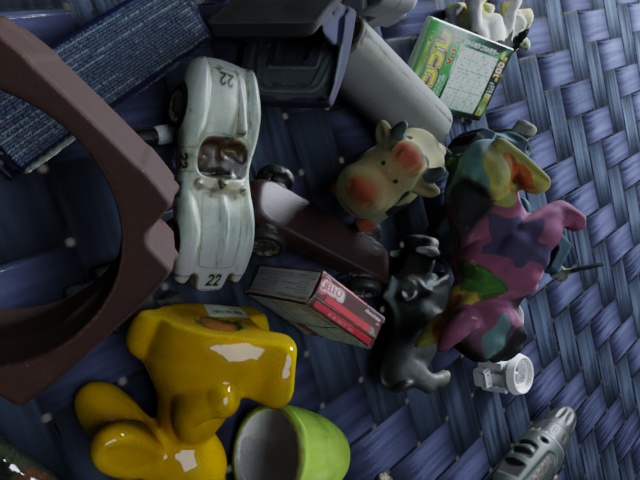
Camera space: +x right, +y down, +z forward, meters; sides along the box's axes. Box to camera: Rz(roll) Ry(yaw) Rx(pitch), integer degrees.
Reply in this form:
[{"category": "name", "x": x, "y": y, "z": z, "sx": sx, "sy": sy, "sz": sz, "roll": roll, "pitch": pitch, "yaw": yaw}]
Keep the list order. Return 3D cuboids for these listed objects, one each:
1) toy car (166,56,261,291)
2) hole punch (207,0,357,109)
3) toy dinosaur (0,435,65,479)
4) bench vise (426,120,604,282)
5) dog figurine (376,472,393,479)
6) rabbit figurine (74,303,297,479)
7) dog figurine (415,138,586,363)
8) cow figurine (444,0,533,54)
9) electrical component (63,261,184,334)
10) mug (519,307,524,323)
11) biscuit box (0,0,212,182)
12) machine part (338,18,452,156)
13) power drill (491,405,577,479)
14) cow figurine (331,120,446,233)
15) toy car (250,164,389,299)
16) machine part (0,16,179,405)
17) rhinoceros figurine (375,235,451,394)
[{"category": "toy car", "x": -0.093, "y": -0.056, "z": 0.471, "sx": 0.073, "sy": 0.056, "sz": 0.201, "roll": 3, "pitch": 90, "yaw": -42}, {"category": "hole punch", "x": -0.029, "y": -0.189, "z": 0.512, "sx": 0.092, "sy": 0.142, "sz": 0.116, "roll": 73, "pitch": 33, "yaw": -44}, {"category": "toy dinosaur", "x": -0.287, "y": 0.147, "z": 0.296, "sx": 0.404, "sy": 0.131, "sz": 0.192, "roll": 1, "pitch": 88, "yaw": -45}, {"category": "bench vise", "x": 0.258, "y": -0.035, "z": 0.725, "sx": 0.240, "sy": 0.129, "sz": 0.223, "roll": 35, "pitch": 74, "yaw": -14}, {"category": "dog figurine", "x": 0.100, "y": 0.342, "z": 0.547, "sx": 0.172, "sy": 0.191, "sz": 0.121, "roll": -35, "pitch": 109, "yaw": -33}, {"category": "rabbit figurine", "x": -0.108, "y": 0.146, "z": 0.441, "sx": 0.162, "sy": 0.122, "sz": 0.173, "roll": 3, "pitch": 105, "yaw": -36}, {"category": "dog figurine", "x": 0.169, "y": 0.022, "z": 0.583, "sx": 0.191, "sy": 0.108, "sz": 0.219, "roll": 44, "pitch": 77, "yaw": -3}, {"category": "cow figurine", "x": 0.256, "y": -0.296, "z": 0.781, "sx": 0.167, "sy": 0.068, "sz": 0.098, "roll": -12, "pitch": 101, "yaw": -35}, {"category": "electrical component", "x": -0.164, "y": 0.047, "z": 0.454, "sx": 0.094, "sy": 0.021, "sz": 0.063, "roll": -20, "pitch": 101, "yaw": -38}, {"category": "mug", "x": 0.239, "y": 0.103, "z": 0.749, "sx": 0.107, "sy": 0.081, "sz": 0.109, "roll": 5, "pitch": 81, "yaw": -50}, {"category": "biscuit box", "x": -0.178, "y": -0.131, "z": 0.426, "sx": 0.203, "sy": 0.059, "sz": 0.062, "roll": -48, "pitch": 116, "yaw": -29}, {"category": "machine part", "x": 0.076, "y": -0.172, "z": 0.625, "sx": 0.243, "sy": 0.079, "sz": 0.079, "roll": 32, "pitch": 69, "yaw": -34}, {"category": "power drill", "x": 0.345, "y": 0.392, "z": 0.816, "sx": 0.232, "sy": 0.086, "sz": 0.207, "roll": -21, "pitch": 105, "yaw": -36}, {"category": "cow figurine", "x": 0.078, "y": -0.069, "z": 0.552, "sx": 0.085, "sy": 0.127, "sz": 0.195, "roll": 52, "pitch": 35, "yaw": 2}, {"category": "toy car", "x": -0.001, "y": -0.002, "z": 0.569, "sx": 0.202, "sy": 0.053, "sz": 0.089, "roll": 27, "pitch": 50, "yaw": -36}, {"category": "machine part", "x": -0.206, "y": -0.015, "z": 0.329, "sx": 0.201, "sy": 0.087, "sz": 0.200, "roll": -41, "pitch": 114, "yaw": 4}, {"category": "rhinoceros figurine", "x": 0.113, "y": 0.089, "z": 0.651, "sx": 0.112, "sy": 0.073, "sz": 0.190, "roll": 18, "pitch": 78, "yaw": -26}]
